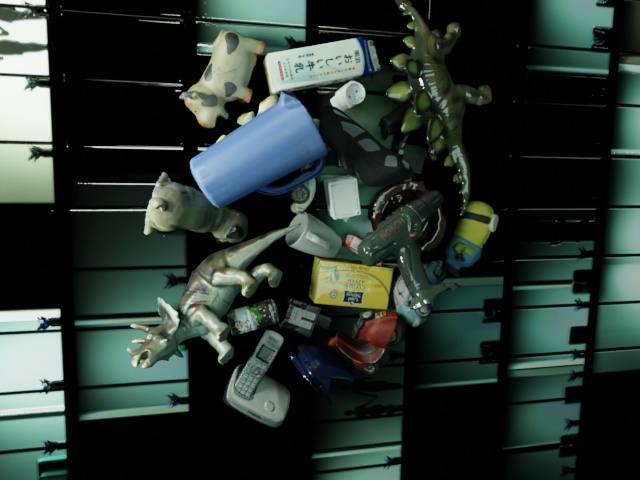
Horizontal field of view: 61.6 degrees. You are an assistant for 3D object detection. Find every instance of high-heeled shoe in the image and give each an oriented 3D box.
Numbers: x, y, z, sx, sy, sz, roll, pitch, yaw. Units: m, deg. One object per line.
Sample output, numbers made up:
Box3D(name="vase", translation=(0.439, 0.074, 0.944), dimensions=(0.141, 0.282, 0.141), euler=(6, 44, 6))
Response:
Box3D(name="high-heeled shoe", translation=(0.099, -0.196, 1.123), dimensions=(0.248, 0.086, 0.145), euler=(4, 64, -45))

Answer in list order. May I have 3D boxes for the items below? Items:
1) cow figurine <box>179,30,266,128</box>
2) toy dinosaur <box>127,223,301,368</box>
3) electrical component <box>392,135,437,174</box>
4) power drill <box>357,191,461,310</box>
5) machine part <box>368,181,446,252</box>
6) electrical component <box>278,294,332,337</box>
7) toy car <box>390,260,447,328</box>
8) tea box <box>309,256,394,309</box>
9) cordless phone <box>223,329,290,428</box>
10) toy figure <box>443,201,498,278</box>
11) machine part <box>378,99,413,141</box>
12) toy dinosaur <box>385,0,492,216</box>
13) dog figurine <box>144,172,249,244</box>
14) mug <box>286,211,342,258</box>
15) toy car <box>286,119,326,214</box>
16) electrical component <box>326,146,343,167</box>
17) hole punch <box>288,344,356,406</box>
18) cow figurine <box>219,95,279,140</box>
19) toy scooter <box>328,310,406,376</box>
Box3D(name="cow figurine", translation=(-0.196, -0.315, 1.060), dimensions=(0.127, 0.086, 0.194), euler=(17, 96, -21))
Box3D(name="toy dinosaur", translation=(-0.214, 0.102, 1.091), dimensions=(0.192, 0.131, 0.405), euler=(28, 72, 21))
Box3D(name="electrical component", translation=(0.205, -0.186, 1.191), dimensions=(0.102, 0.045, 0.078), euler=(14, 93, -15))
Box3D(name="power drill", translation=(0.209, 0.026, 1.125), dimensions=(0.232, 0.086, 0.207), euler=(-28, 91, -16))
Box3D(name="machine part", translation=(0.193, -0.047, 1.202), dimensions=(0.179, 0.056, 0.179), euler=(-1, 97, -12))
Box3D(name="electrical component", translation=(-0.028, 0.173, 1.184), dimensions=(0.119, 0.048, 0.074), euler=(24, 92, -14))
Box3D(name="toy car", translation=(0.211, 0.110, 1.206), dimensions=(0.103, 0.109, 0.161), euler=(24, 83, 2))
Box3D(name="tea box", translation=(0.067, 0.094, 1.185), dimensions=(0.170, 0.068, 0.098), euler=(5, 96, -15))
Box3D(name="cordless phone", translation=(-0.110, 0.295, 1.165), dimensions=(0.146, 0.089, 0.184), euler=(32, 85, -15))
Box3D(name="toy figure", translation=(0.338, -0.004, 1.230), dimensions=(0.089, 0.082, 0.180), euler=(33, 92, -18))
Box3D(name="machine part", translation=(0.187, -0.272, 1.177), dimensions=(0.139, 0.039, 0.084), euler=(-36, 113, -16))
Box3D(name="toy dinosaur", translation=(0.252, -0.290, 1.136), dimensions=(0.198, 0.105, 0.471), euler=(-28, 95, -22))
Box3D(name="dog figurine", translation=(-0.230, -0.047, 1.047), dimensions=(0.190, 0.172, 0.121), euler=(18, 104, -8))
Box3D(name="mug", translation=(-0.002, -0.003, 1.140), dimensions=(0.107, 0.110, 0.080), euler=(25, 86, -29))
Box3D(name="toy car", translation=(-0.027, -0.153, 1.125), dimensions=(0.056, 0.073, 0.201), euler=(11, 95, -13))
Box3D(name="electrical component", translation=(0.055, -0.186, 1.168), dimensions=(0.094, 0.021, 0.063), euler=(-7, 100, -13))
Box3D(name="hole punch", translation=(0.004, 0.277, 1.166), dimensions=(0.092, 0.142, 0.115), euler=(-41, 118, -3))
Box3D(name="cow figurine", translation=(-0.128, -0.214, 1.097), dimensions=(0.167, 0.068, 0.098), euler=(-43, 110, -1))
Box3D(name="toy scooter", translation=(0.098, 0.219, 1.195), dimensions=(0.135, 0.075, 0.183), euler=(23, 118, -7))
